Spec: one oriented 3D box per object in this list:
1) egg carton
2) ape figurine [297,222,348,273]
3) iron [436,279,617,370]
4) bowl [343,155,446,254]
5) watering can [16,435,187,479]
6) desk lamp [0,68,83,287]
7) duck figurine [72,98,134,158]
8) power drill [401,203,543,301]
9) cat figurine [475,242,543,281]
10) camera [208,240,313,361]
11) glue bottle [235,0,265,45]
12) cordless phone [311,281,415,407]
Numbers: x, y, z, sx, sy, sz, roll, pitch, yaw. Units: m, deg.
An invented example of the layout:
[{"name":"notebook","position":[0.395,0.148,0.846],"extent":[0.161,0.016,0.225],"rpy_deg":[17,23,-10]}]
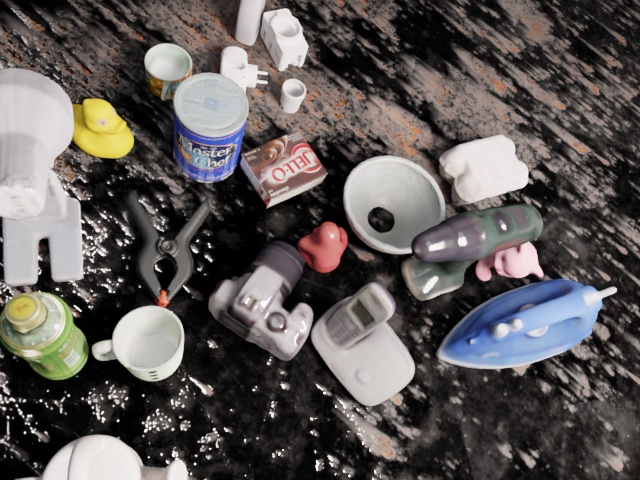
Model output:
[{"name":"egg carton","position":[0.282,-0.122,0.989],"extent":[0.150,0.069,0.107],"rpy_deg":[-17,73,-21]},{"name":"ape figurine","position":[0.008,0.003,0.851],"extent":[0.078,0.092,0.076],"rpy_deg":[4,67,-13]},{"name":"iron","position":[0.310,0.123,0.854],"extent":[0.259,0.141,0.118],"rpy_deg":[-15,72,-20]},{"name":"bowl","position":[0.109,-0.045,0.908],"extent":[0.168,0.074,0.167],"rpy_deg":[6,67,-13]},{"name":"watering can","position":[-0.238,0.261,0.621],"extent":[0.173,0.194,0.101],"rpy_deg":[-19,74,-21]},{"name":"desk lamp","position":[-0.361,-0.072,0.717],"extent":[0.118,0.213,0.203],"rpy_deg":[-7,70,-17]},{"name":"duck figurine","position":[-0.327,-0.176,0.840],"extent":[0.104,0.086,0.077],"rpy_deg":[28,64,-2]},{"name":"power drill","position":[0.200,0.017,0.832],"extent":[0.230,0.208,0.075],"rpy_deg":[-18,73,-21]},{"name":"cat figurine","position":[0.295,0.012,0.910],"extent":[0.067,0.117,0.127],"rpy_deg":[-12,71,-19]},{"name":"camera","position":[-0.063,0.074,0.798],"extent":[0.143,0.100,0.137],"rpy_deg":[33,64,0]},{"name":"glue bottle","position":[-0.108,-0.408,0.947],"extent":[0.037,0.173,0.078],"rpy_deg":[17,64,-7]},{"name":"cordless phone","position":[0.072,0.135,0.761],"extent":[0.094,0.185,0.147],"rpy_deg":[-37,81,-25]}]
